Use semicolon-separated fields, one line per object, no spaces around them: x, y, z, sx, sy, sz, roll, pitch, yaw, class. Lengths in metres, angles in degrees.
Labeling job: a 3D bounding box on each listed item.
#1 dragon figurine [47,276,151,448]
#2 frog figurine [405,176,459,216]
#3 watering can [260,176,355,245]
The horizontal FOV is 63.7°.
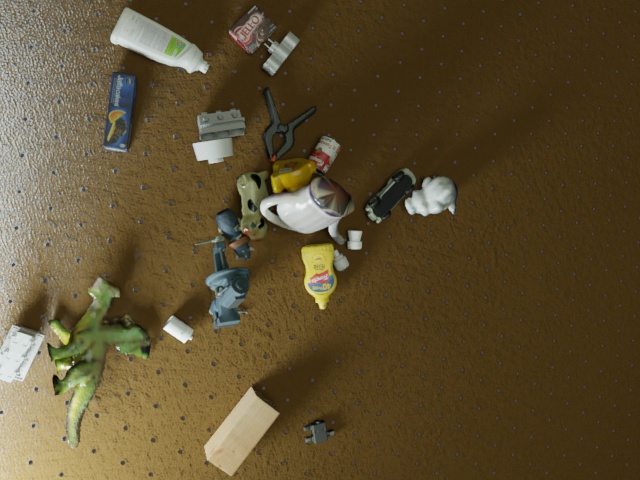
-0.560;0.299;1.332;0.244;0.122;0.409;-11;95;-26;dragon figurine
0.347;-0.140;1.621;0.159;0.120;0.140;0;58;-9;frog figurine
0.004;-0.072;1.421;0.345;0.221;0.106;19;57;-40;watering can
